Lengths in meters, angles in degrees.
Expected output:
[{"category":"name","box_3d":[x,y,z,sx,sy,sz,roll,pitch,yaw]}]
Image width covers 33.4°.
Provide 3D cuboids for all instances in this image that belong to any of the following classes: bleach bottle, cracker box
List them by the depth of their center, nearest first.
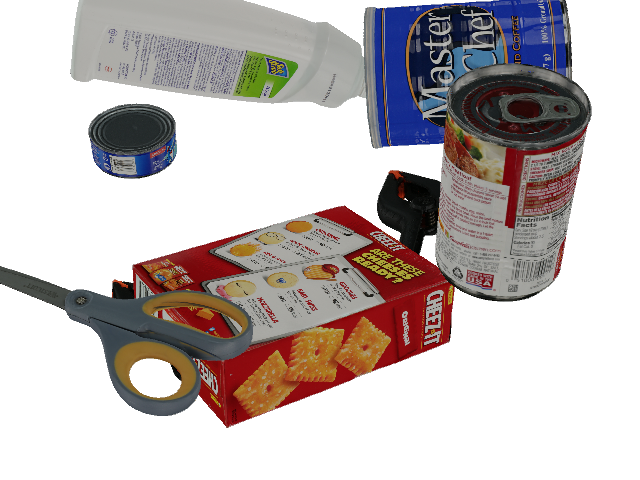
[{"category":"bleach bottle","box_3d":[-0.071,-0.151,0.868,0.250,0.068,0.103,12,-29,-10]},{"category":"cracker box","box_3d":[-0.023,0.054,0.878,0.213,0.072,0.164,-16,32,-29]}]

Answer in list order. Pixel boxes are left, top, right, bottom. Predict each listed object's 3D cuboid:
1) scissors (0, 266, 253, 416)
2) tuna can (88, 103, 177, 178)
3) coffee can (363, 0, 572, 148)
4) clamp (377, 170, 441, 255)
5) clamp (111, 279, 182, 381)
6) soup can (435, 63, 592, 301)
[{"category":"scissors","box_3d":[-0.141,0.054,0.634,0.202,0.016,0.096,6,45,10]},{"category":"tuna can","box_3d":[-0.186,-0.099,1.064,0.086,0.034,0.086,0,41,0]},{"category":"coffee can","box_3d":[0.105,-0.121,0.774,0.140,0.103,0.102,-2,0,7]},{"category":"clamp","box_3d":[0.114,-0.022,1.036,0.120,0.039,0.171,-5,34,-10]},{"category":"clamp","box_3d":[-0.156,0.090,1.139,0.210,0.036,0.164,18,21,28]},{"category":"soup can","box_3d":[0.094,-0.027,0.535,0.068,0.102,0.068,-1,41,0]}]
